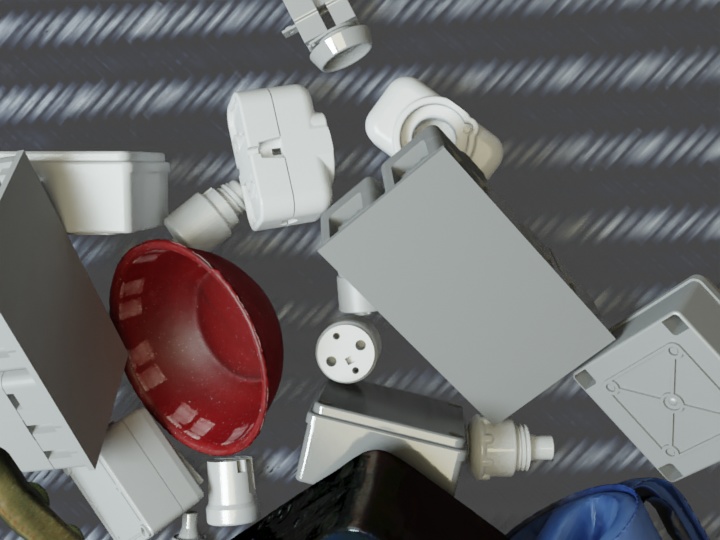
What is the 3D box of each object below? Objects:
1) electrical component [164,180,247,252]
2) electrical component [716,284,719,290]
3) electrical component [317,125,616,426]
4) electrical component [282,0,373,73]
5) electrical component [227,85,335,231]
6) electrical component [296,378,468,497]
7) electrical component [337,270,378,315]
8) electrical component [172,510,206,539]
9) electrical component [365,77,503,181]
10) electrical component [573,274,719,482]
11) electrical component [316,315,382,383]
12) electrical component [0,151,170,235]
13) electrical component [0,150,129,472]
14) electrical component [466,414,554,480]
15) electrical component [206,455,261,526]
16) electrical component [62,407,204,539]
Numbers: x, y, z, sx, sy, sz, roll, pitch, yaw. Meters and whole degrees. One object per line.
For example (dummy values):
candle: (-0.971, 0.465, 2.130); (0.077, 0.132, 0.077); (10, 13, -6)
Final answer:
electrical component: (-0.108, -0.041, 0.791); (0.078, 0.040, 0.040); (-40, 90, -11)
electrical component: (0.263, 0.028, 0.766); (0.055, 0.045, 0.045); (-38, 90, 5)
electrical component: (0.072, 0.004, 0.737); (0.105, 0.060, 0.186); (-39, 112, 15)
electrical component: (-0.022, -0.177, 0.776); (0.066, 0.048, 0.055); (-27, 83, 5)
electrical component: (-0.055, -0.081, 0.768); (0.059, 0.054, 0.095); (-10, 82, -17)
electrical component: (0.017, 0.121, 0.756); (0.109, 0.108, 0.056); (13, 96, 3)
electrical component: (0.000, 0.000, 0.785); (0.044, 0.044, 0.065); (-3, 97, 4)
electrical component: (-0.129, 0.212, 0.808); (0.035, 0.035, 0.061); (3, 91, 4)
electrical component: (0.053, -0.092, 0.767); (0.095, 0.059, 0.053); (36, 95, 1)
electrical component: (0.224, 0.076, 0.739); (0.108, 0.056, 0.109); (47, 136, 0)
electrical component: (-0.008, 0.057, 0.781); (0.045, 0.055, 0.045); (0, 93, 4)
electrical component: (-0.200, -0.055, 0.762); (0.109, 0.108, 0.056); (0, 95, 4)
electrical component: (-0.221, 0.032, 0.693); (0.060, 0.105, 0.186); (-7, 131, 10)
electrical component: (0.109, 0.129, 0.783); (0.062, 0.048, 0.048); (1, 93, -3)
electrical component: (-0.095, 0.164, 0.801); (0.040, 0.040, 0.046); (-5, 88, 4)
electrical component: (-0.167, 0.146, 0.786); (0.096, 0.061, 0.062); (55, 139, 2)
